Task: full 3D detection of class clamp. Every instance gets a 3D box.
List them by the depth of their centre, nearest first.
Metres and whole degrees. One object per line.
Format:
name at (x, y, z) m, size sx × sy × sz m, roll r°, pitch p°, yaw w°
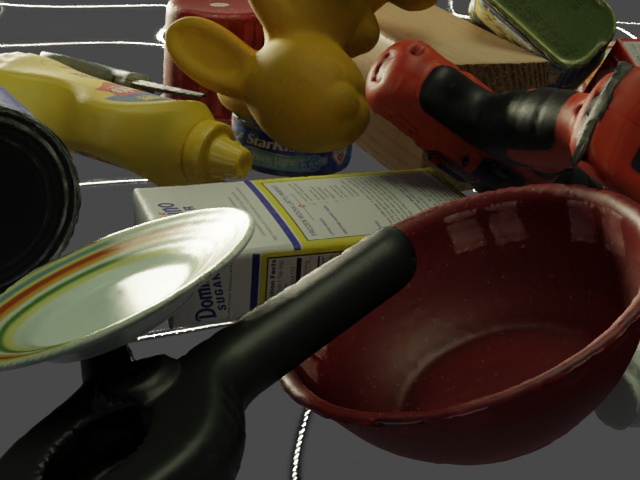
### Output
clamp at (-0.051, 0.058, 0.389) m, size 0.165 × 0.036 × 0.209 m, roll -16°, pitch 22°, yaw 19°

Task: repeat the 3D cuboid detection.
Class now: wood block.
wood block at (0.064, -0.116, 0.773) m, size 0.090 × 0.090 × 0.206 m, roll -7°, pitch 28°, yaw -25°

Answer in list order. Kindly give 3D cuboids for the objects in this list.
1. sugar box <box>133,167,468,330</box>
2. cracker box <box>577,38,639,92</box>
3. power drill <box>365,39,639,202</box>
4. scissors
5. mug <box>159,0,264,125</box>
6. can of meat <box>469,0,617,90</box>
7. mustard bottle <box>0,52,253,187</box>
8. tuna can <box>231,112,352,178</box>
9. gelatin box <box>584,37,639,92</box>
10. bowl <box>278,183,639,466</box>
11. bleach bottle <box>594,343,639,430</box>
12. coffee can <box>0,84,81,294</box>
sugar box at (-0.004, 0.001, 0.564) m, size 0.176 × 0.048 × 0.093 m, roll -7°, pitch 26°, yaw -17°
cracker box at (0.289, -0.092, 0.795) m, size 0.163 × 0.072 × 0.214 m, roll -12°, pitch 28°, yaw -34°
power drill at (0.132, -0.039, 0.551) m, size 0.184 × 0.057 × 0.188 m, roll 29°, pitch -5°, yaw -29°
scissors at (-0.123, -0.108, 0.765) m, size 0.202 × 0.016 × 0.096 m, roll 18°, pitch 3°, yaw 37°
mug at (-0.068, -0.139, 0.816) m, size 0.117 × 0.081 × 0.093 m, roll 15°, pitch 26°, yaw 22°
can of meat at (0.152, -0.154, 0.734) m, size 0.102 × 0.057 × 0.084 m, roll 44°, pitch 4°, yaw 7°
mustard bottle at (-0.126, -0.072, 0.682) m, size 0.192 × 0.058 × 0.096 m, roll 19°, pitch 8°, yaw 27°
tuna can at (-0.019, -0.073, 0.738) m, size 0.086 × 0.034 × 0.086 m, roll 4°, pitch 24°, yaw -2°
gelatin box at (0.208, -0.078, 0.704) m, size 0.030 × 0.073 × 0.089 m, roll -6°, pitch 56°, yaw -23°
bowl at (0.065, 0.040, 0.434) m, size 0.162 × 0.055 × 0.162 m, roll -19°, pitch 25°, yaw 9°
bleach bottle at (0.220, 0.036, 0.506) m, size 0.250 × 0.068 × 0.103 m, roll -13°, pitch 31°, yaw -30°
coffee can at (-0.196, -0.041, 0.549) m, size 0.102 × 0.103 × 0.140 m, roll -10°, pitch 28°, yaw -30°
